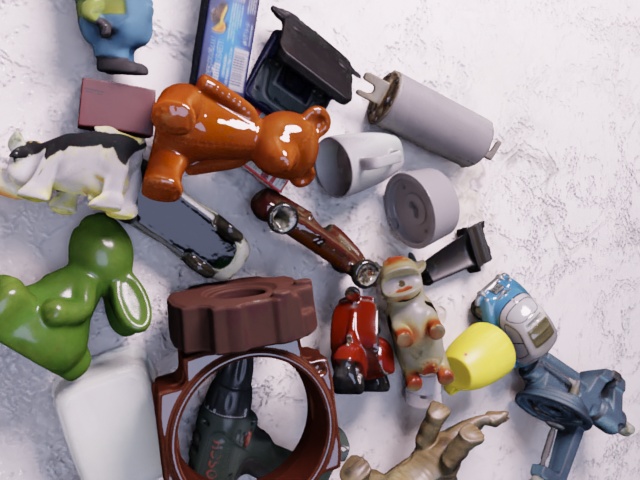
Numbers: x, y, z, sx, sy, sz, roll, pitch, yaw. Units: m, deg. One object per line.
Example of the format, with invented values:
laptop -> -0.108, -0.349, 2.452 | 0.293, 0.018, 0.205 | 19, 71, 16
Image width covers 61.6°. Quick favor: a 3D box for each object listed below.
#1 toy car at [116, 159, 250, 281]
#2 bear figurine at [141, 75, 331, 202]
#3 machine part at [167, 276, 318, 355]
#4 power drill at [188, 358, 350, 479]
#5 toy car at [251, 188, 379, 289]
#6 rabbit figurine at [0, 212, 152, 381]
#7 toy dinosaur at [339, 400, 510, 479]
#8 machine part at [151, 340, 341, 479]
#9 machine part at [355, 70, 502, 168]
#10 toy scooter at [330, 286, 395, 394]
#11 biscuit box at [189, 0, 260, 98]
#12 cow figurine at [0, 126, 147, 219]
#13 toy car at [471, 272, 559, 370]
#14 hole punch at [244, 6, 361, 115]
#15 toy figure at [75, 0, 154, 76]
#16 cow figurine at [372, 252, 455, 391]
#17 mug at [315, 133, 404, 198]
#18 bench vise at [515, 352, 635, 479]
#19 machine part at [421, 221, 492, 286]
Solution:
toy car -> -0.173, -0.025, 0.639 | 0.201, 0.056, 0.073 | 38, 88, -21
bear figurine -> -0.085, -0.102, 0.597 | 0.196, 0.132, 0.120 | 14, 124, -15
machine part -> -0.093, 0.081, 0.627 | 0.179, 0.179, 0.056 | -8, 97, -22
power drill -> -0.066, 0.264, 0.710 | 0.207, 0.086, 0.232 | 23, 89, -28
toy car -> -0.001, -0.002, 0.695 | 0.202, 0.089, 0.053 | 33, 87, -22
rabbit figurine -> -0.258, 0.054, 0.582 | 0.159, 0.121, 0.170 | 38, 67, -16
toy dinosaur -> 0.097, 0.377, 0.744 | 0.471, 0.105, 0.198 | -26, 130, -23
machine part -> -0.083, 0.212, 0.620 | 0.201, 0.087, 0.201 | -7, 90, -19
machine part -> 0.155, -0.165, 0.748 | 0.243, 0.079, 0.079 | 20, 89, -25
toy scooter -> 0.055, 0.136, 0.720 | 0.075, 0.183, 0.135 | -5, 74, 17
biscuit box -> -0.108, -0.265, 0.629 | 0.059, 0.063, 0.202 | 9, 94, -25
cow figurine -> -0.267, -0.078, 0.561 | 0.167, 0.068, 0.098 | 8, 81, 8
toy car -> 0.317, 0.134, 0.844 | 0.109, 0.103, 0.161 | -35, 111, -16
hole punch -> -0.025, -0.201, 0.666 | 0.142, 0.092, 0.116 | 29, 42, -21
toy figure -> -0.224, -0.268, 0.571 | 0.089, 0.082, 0.180 | -3, 101, -25
cow figurine -> 0.128, 0.103, 0.757 | 0.085, 0.127, 0.194 | -18, 123, 2
mug -> 0.064, -0.108, 0.706 | 0.107, 0.110, 0.080 | -21, 100, -33
bench vise -> 0.408, 0.308, 0.886 | 0.223, 0.129, 0.240 | 39, 64, -15
machine part -> 0.203, 0.027, 0.817 | 0.139, 0.039, 0.084 | -22, 110, -21
